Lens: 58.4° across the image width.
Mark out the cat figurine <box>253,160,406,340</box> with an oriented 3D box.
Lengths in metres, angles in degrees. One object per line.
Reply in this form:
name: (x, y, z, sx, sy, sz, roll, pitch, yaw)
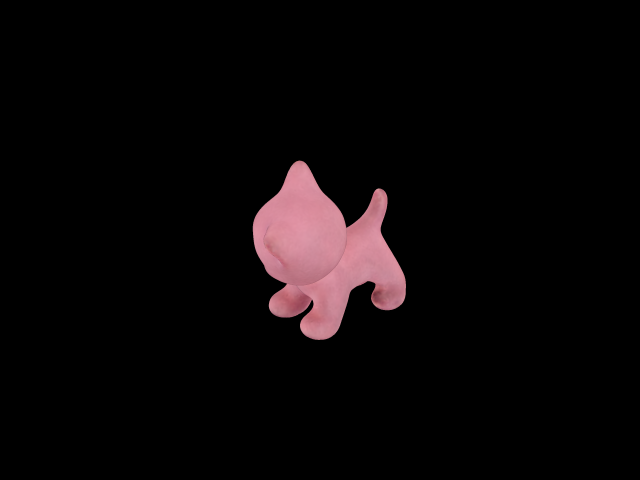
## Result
cat figurine: (0.004, 0.001, 0.400, 0.128, 0.118, 0.067, -21, 33, -36)
